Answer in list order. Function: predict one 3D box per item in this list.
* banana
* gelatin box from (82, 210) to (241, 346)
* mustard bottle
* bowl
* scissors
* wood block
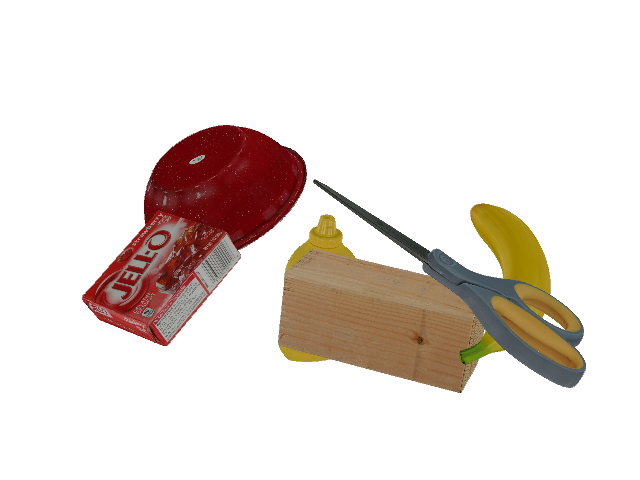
[{"bbox_3d":[0.153,0.026,0.874,0.070,0.037,0.197,2,36,10],"label":"banana"},{"bbox_3d":[-0.111,0.025,0.741,0.073,0.089,0.030,17,-33,39],"label":"gelatin box"},{"bbox_3d":[0.001,0.058,1.347,0.096,0.192,0.058,-5,26,-20],"label":"mustard bottle"},{"bbox_3d":[-0.096,-0.052,0.939,0.162,0.055,0.162,-19,36,14],"label":"bowl"},{"bbox_3d":[0.091,0.018,0.678,0.202,0.016,0.096,42,28,21],"label":"scissors"},{"bbox_3d":[0.068,0.084,1.152,0.206,0.091,0.090,13,21,17],"label":"wood block"}]
